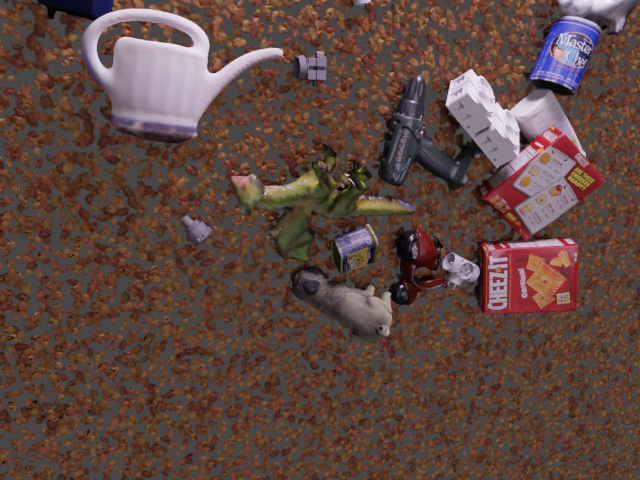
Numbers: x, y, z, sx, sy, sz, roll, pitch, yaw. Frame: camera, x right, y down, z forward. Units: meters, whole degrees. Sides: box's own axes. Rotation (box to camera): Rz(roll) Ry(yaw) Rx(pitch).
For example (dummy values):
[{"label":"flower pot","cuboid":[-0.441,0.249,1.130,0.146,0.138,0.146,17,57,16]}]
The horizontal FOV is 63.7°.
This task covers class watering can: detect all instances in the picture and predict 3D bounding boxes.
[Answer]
[{"label":"watering can","cuboid":[-0.244,-0.284,0.930,0.347,0.222,0.105,5,13,-22]}]

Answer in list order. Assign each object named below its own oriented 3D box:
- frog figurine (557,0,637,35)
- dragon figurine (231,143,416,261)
[{"label":"frog figurine","cuboid":[0.580,-0.515,1.094,0.159,0.141,0.120,25,-43,-16]},{"label":"dragon figurine","cuboid":[0.003,-0.054,1.070,0.406,0.240,0.125,26,24,-34]}]
